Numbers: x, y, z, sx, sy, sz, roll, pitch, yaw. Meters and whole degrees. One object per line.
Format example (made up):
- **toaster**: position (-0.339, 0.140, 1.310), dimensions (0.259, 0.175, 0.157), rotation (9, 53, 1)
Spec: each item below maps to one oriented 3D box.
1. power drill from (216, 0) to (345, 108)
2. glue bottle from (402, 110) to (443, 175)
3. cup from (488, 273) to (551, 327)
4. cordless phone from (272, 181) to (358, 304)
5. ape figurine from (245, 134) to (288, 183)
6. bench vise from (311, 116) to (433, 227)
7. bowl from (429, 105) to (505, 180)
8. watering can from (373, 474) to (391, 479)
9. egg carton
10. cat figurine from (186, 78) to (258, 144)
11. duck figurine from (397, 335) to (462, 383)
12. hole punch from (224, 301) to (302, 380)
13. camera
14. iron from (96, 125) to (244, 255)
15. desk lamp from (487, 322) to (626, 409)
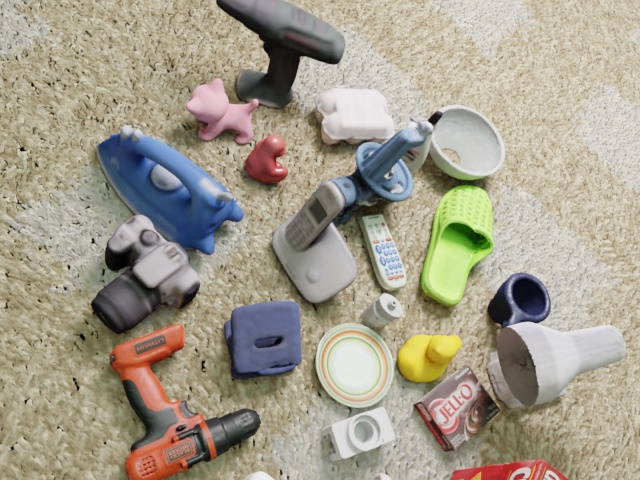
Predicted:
- **power drill**: position (-0.082, -0.328, 0.997), dimensions (0.230, 0.208, 0.075), rotation (7, 63, -17)
- **glue bottle**: position (0.175, -0.182, 1.044), dimensions (0.078, 0.173, 0.037), rotation (25, 59, -7)
- **cup**: position (0.334, 0.124, 1.001), dimensions (0.091, 0.095, 0.118), rotation (40, 58, 1)
- **cordless phone**: position (0.008, 0.003, 0.883), dimensions (0.094, 0.185, 0.147), rotation (-29, 78, -29)
- **ape figurine**: position (-0.085, -0.144, 0.975), dimensions (0.076, 0.092, 0.078), rotation (-3, 66, -22)
- **bench vise**: position (0.094, -0.103, 0.947), dimensions (0.121, 0.219, 0.208), rotation (44, 59, 4)
- **bowl**: position (0.278, -0.181, 1.140), dimensions (0.168, 0.074, 0.167), rotation (9, 63, -17)
- **watering can**: position (0.062, 0.384, 0.713), dimensions (0.101, 0.194, 0.173), rotation (6, 63, -18)
- **egg carton**: position (0.065, -0.233, 1.088), dimensions (0.151, 0.069, 0.107), rotation (-6, 68, -23)
- **cat figurine**: position (-0.166, -0.222, 0.967), dimensions (0.128, 0.117, 0.067), rotation (-2, 66, -21)
- **duck figurine**: position (0.181, 0.183, 0.920), dimensions (0.105, 0.086, 0.077), rotation (-18, 73, -27)
- **hole punch**: position (-0.078, 0.147, 0.836), dimensions (0.109, 0.091, 0.101), rotation (-4, 67, -22)
- **camera**: position (-0.260, 0.053, 0.808), dimensions (0.143, 0.100, 0.137), rotation (45, 59, 4)
- **iron**: position (-0.236, -0.099, 0.867), dimensions (0.258, 0.141, 0.119), rotation (36, 58, -1)
- **desk lamp**: position (0.355, 0.194, 0.905), dimensions (0.204, 0.213, 0.118), rotation (-5, 67, -23)
